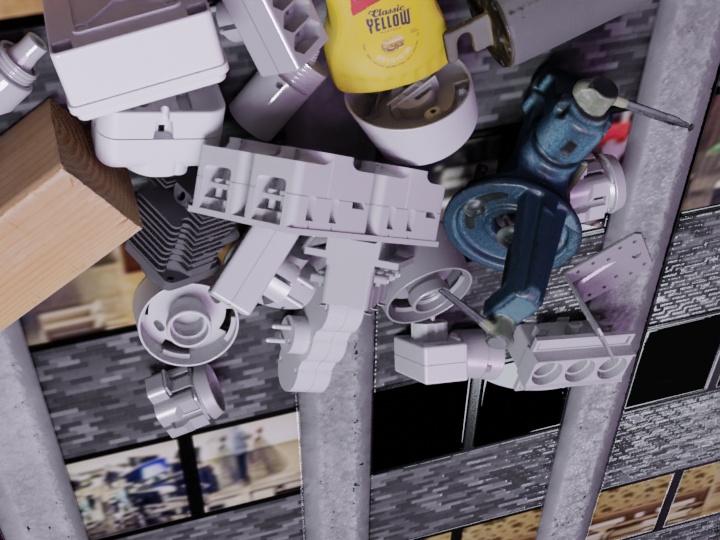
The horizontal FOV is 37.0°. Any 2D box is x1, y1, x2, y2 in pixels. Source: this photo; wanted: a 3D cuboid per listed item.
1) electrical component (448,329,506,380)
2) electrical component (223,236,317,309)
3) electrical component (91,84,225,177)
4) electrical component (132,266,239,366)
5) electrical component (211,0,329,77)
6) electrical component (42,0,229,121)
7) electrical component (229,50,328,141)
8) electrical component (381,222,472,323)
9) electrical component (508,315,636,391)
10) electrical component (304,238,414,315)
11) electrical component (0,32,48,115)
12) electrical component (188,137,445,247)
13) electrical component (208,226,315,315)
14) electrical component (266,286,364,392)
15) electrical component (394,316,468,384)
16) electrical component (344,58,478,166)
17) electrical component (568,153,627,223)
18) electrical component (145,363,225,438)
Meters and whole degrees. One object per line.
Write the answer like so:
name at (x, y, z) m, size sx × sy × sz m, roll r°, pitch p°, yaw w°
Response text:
electrical component at (0.121, 0.089, 1.141) m, size 0.047 × 0.055 × 0.055 m, roll 3°, pitch 131°, yaw -21°
electrical component at (-0.071, -0.008, 0.971) m, size 0.077 × 0.043 × 0.079 m, roll 21°, pitch 121°, yaw -37°
electrical component at (-0.156, -0.111, 0.825) m, size 0.095 × 0.053 × 0.059 m, roll -3°, pitch 133°, yaw -20°
electrical component at (-0.157, 0.038, 0.983) m, size 0.099 × 0.064 × 0.099 m, roll -6°, pitch 122°, yaw -10°
electrical component at (-0.079, -0.187, 0.782) m, size 0.076 × 0.047 × 0.083 m, roll -1°, pitch 129°, yaw 37°
electrical component at (-0.155, -0.164, 0.733) m, size 0.109 × 0.108 × 0.056 m, roll -17°, pitch 134°, yaw -6°
electrical component at (-0.061, -0.144, 0.840) m, size 0.043 × 0.043 × 0.081 m, roll 26°, pitch 119°, yaw -39°
electrical component at (0.057, 0.005, 1.041) m, size 0.099 × 0.064 × 0.099 m, roll -19°, pitch 150°, yaw -11°
electrical component at (0.229, 0.090, 1.181) m, size 0.121 × 0.063 × 0.078 m, roll -2°, pitch 133°, yaw -21°
electrical component at (0.000, 0.000, 0.940) m, size 0.079 × 0.121 × 0.063 m, roll 10°, pitch 95°, yaw 8°
electrical component at (-0.250, -0.142, 0.763) m, size 0.062 × 0.043 × 0.043 m, roll -39°, pitch 135°, yaw 14°
electrical component at (-0.027, -0.061, 0.849) m, size 0.186 × 0.105 × 0.060 m, roll 3°, pitch 98°, yaw -52°
electrical component at (-0.075, 0.004, 0.917) m, size 0.076 × 0.047 × 0.083 m, roll 33°, pitch 83°, yaw -10°
electrical component at (-0.054, 0.063, 1.042) m, size 0.074 × 0.052 × 0.138 m, roll 6°, pitch 131°, yaw -27°
electrical component at (0.071, 0.070, 1.094) m, size 0.047 × 0.083 × 0.075 m, roll -4°, pitch 96°, yaw -20°
electrical component at (0.043, -0.133, 0.857) m, size 0.099 × 0.099 × 0.064 m, roll -27°, pitch 143°, yaw 4°
electrical component at (0.214, -0.078, 1.013) m, size 0.057 × 0.058 × 0.078 m, roll -12°, pitch 136°, yaw -7°
electrical component at (-0.168, 0.125, 1.053) m, size 0.057 × 0.058 × 0.078 m, roll -21°, pitch 137°, yaw 2°
